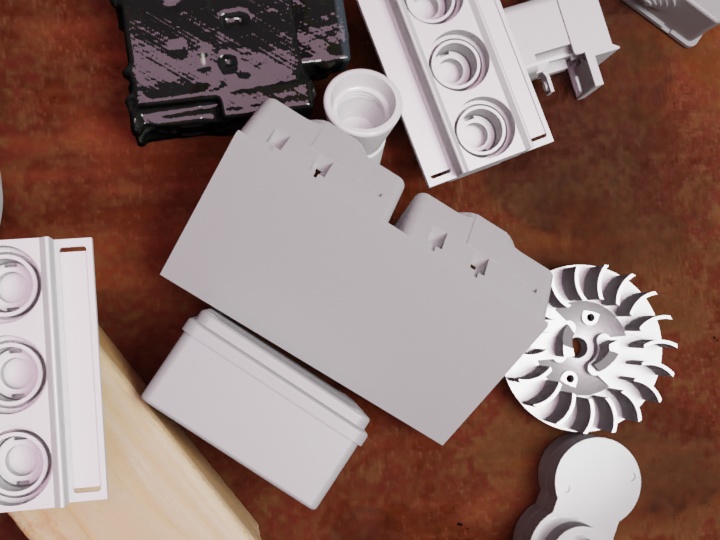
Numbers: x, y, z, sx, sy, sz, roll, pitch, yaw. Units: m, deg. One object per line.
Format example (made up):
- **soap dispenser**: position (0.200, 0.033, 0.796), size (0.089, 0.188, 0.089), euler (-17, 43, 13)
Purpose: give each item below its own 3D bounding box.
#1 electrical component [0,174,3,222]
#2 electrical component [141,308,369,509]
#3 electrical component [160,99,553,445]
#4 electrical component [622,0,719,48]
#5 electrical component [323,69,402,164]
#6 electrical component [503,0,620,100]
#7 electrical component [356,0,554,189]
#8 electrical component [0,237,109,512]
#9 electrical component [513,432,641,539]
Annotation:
- **electrical component**: position (-0.233, -0.028, 0.591), size (0.051, 0.080, 0.080), euler (15, 85, 0)
- **electrical component**: position (-0.056, 0.072, 0.590), size (0.109, 0.109, 0.056), euler (34, 86, -4)
- **electrical component**: position (0.000, 0.000, 0.597), size (0.186, 0.060, 0.105), euler (32, 126, -5)
- **electrical component**: position (0.203, -0.202, 0.666), size (0.100, 0.048, 0.099), euler (36, 83, -3)
- **electrical component**: position (-0.002, -0.081, 0.626), size (0.044, 0.065, 0.044), euler (2, 66, -5)
- **electrical component**: position (0.116, -0.143, 0.656), size (0.064, 0.042, 0.081), euler (-17, 88, -6)
- **electrical component**: position (0.053, -0.117, 0.637), size (0.079, 0.063, 0.121), euler (-21, 89, -7)
- **electrical component**: position (-0.162, 0.049, 0.510), size (0.079, 0.063, 0.121), euler (-4, 86, -8)
- **electrical component**: position (0.123, 0.163, 0.622), size (0.052, 0.074, 0.138), euler (21, 84, -5)
